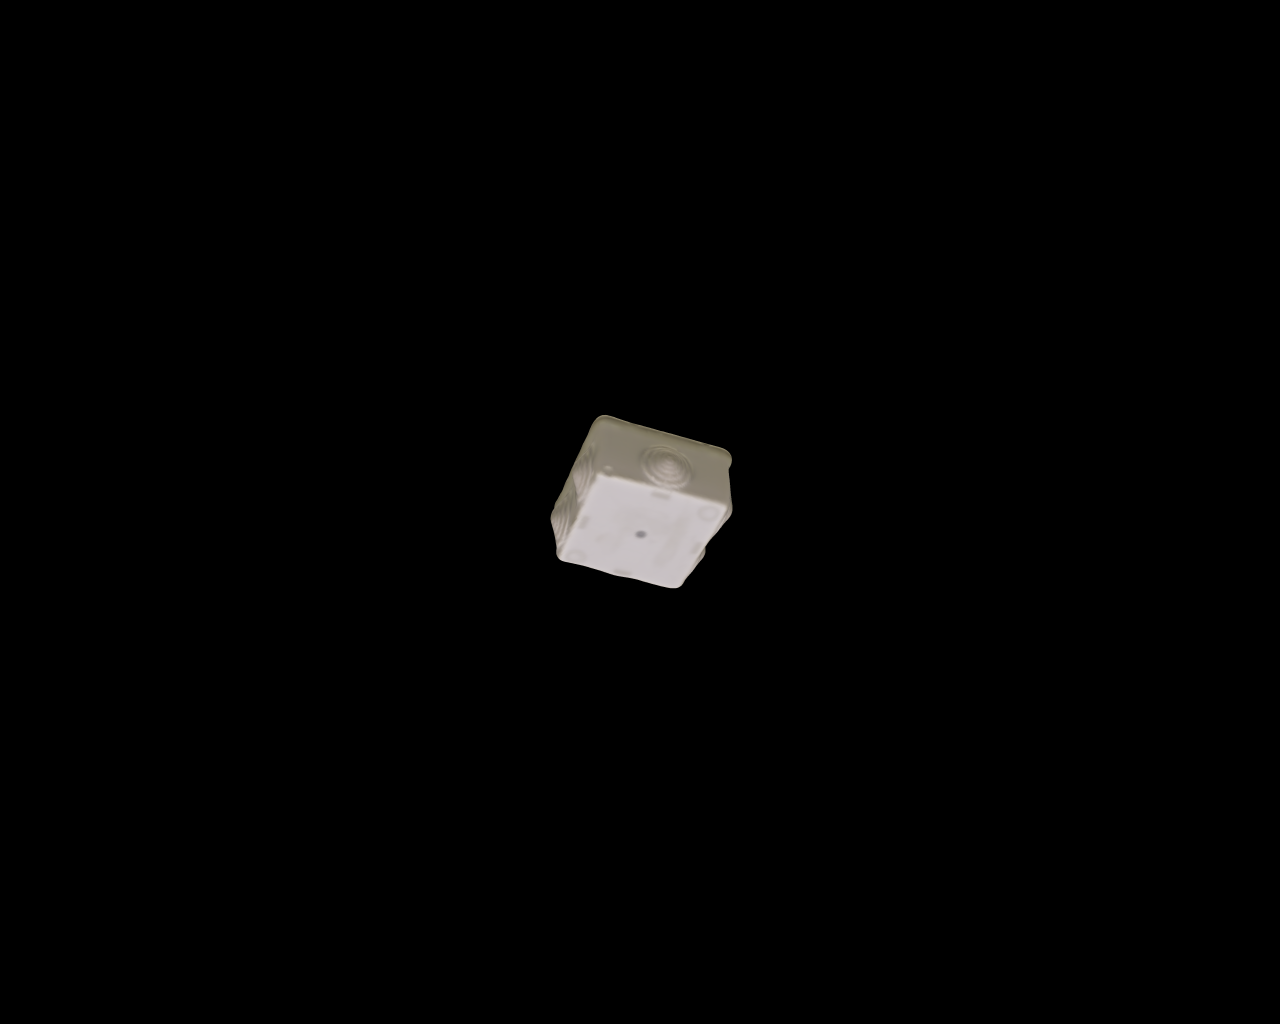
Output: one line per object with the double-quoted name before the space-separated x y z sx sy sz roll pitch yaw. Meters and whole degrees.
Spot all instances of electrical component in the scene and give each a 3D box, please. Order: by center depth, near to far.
"electrical component" 0.001 -0.003 0.650 0.100 0.048 0.099 15 -46 -15
